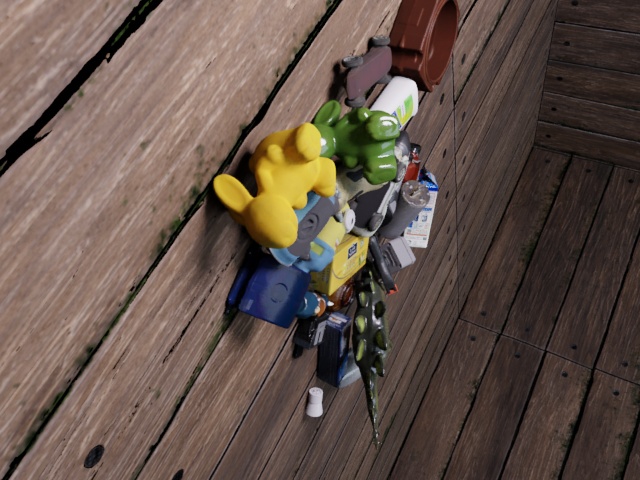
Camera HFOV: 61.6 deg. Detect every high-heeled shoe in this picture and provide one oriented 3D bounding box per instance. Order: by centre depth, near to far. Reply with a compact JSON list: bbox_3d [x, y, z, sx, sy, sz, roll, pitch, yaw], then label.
[{"bbox_3d":[0.157,-0.138,1.259,0.248,0.086,0.145,101,10,-60],"label":"high-heeled shoe"}]

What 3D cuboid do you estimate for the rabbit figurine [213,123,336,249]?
[{"bbox_3d":[-0.068,-0.067,0.759,0.121,0.163,0.173,68,25,-58],"label":"rabbit figurine"}]

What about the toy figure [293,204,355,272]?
[{"bbox_3d":[-0.002,-0.004,1.034,0.180,0.089,0.082,-55,-165,-11],"label":"toy figure"}]

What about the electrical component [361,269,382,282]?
[{"bbox_3d":[0.149,0.102,1.467,0.078,0.045,0.102,-48,147,-42],"label":"electrical component"}]

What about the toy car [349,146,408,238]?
[{"bbox_3d":[0.117,-0.101,1.117,0.056,0.074,0.201,-15,133,-61],"label":"toy car"}]

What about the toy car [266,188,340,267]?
[{"bbox_3d":[-0.048,-0.047,0.876,0.161,0.103,0.109,-54,150,-10],"label":"toy car"}]

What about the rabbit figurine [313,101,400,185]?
[{"bbox_3d":[0.036,-0.179,0.920,0.159,0.170,0.121,-105,-168,-49],"label":"rabbit figurine"}]

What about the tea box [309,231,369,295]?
[{"bbox_3d":[0.039,0.035,1.162,0.169,0.068,0.098,-36,139,-49],"label":"tea box"}]

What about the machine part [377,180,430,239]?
[{"bbox_3d":[0.201,-0.072,1.327,0.079,0.079,0.243,-52,176,-34],"label":"machine part"}]

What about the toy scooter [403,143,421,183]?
[{"bbox_3d":[0.206,-0.166,1.352,0.184,0.075,0.135,-35,140,-59],"label":"toy scooter"}]

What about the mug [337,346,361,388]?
[{"bbox_3d":[0.072,0.344,1.452,0.107,0.081,0.109,-31,142,-41],"label":"mug"}]

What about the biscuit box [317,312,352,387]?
[{"bbox_3d":[0.034,0.271,1.338,0.059,0.063,0.202,-42,144,-47],"label":"biscuit box"}]

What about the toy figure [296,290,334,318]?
[{"bbox_3d":[-0.023,0.132,1.117,0.058,0.064,0.154,-36,163,12],"label":"toy figure"}]

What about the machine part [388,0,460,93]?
[{"bbox_3d":[0.232,-0.441,1.178,0.201,0.087,0.201,17,92,-67],"label":"machine part"}]

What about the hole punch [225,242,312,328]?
[{"bbox_3d":[-0.086,0.083,0.921,0.142,0.092,0.115,-64,151,-4],"label":"hole punch"}]

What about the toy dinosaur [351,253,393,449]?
[{"bbox_3d":[0.122,0.247,1.301,0.198,0.105,0.471,12,72,-82],"label":"toy dinosaur"}]

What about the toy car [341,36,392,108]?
[{"bbox_3d":[0.085,-0.316,1.007,0.202,0.053,0.089,-50,145,-45],"label":"toy car"}]

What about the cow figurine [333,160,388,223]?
[{"bbox_3d":[0.046,-0.103,0.992,0.195,0.127,0.085,-24,132,-25],"label":"cow figurine"}]

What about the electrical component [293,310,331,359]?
[{"bbox_3d":[-0.024,0.213,1.193,0.075,0.048,0.119,-4,110,-63],"label":"electrical component"}]
